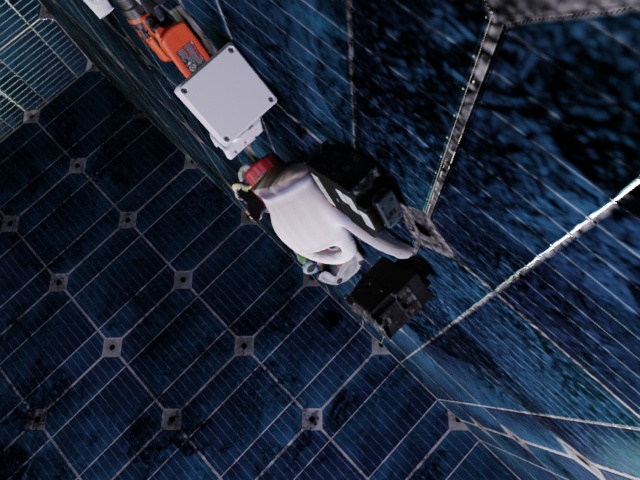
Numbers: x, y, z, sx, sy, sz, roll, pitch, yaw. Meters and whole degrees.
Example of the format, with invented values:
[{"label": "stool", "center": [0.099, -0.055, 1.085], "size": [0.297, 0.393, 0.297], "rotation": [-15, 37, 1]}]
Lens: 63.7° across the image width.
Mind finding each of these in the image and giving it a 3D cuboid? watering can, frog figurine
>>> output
[{"label": "watering can", "center": [0.003, -0.047, 0.931], "size": [0.346, 0.106, 0.221], "rotation": [-3, 126, 54]}, {"label": "frog figurine", "center": [-0.151, -0.144, 1.325], "size": [0.136, 0.121, 0.163], "rotation": [40, -151, -18]}]
